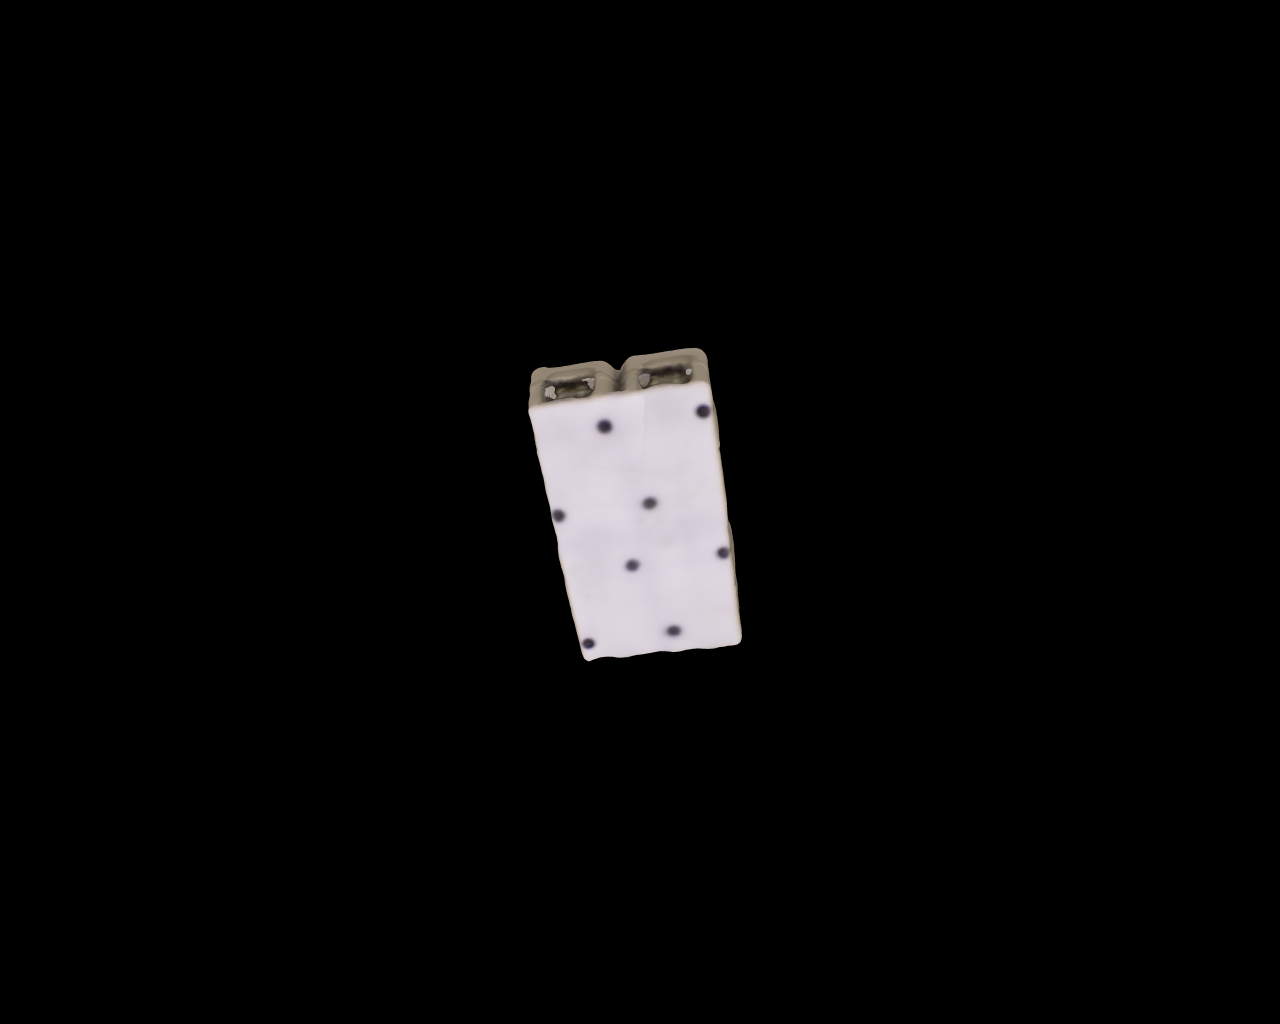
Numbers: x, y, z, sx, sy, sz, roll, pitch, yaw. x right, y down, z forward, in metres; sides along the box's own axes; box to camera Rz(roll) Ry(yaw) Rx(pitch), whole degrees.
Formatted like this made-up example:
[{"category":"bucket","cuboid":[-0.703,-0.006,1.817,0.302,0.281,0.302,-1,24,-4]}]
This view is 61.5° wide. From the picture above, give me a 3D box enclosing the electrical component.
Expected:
[{"category":"electrical component","cuboid":[0.001,-0.003,0.650,0.105,0.186,0.060,-7,32,5]}]
